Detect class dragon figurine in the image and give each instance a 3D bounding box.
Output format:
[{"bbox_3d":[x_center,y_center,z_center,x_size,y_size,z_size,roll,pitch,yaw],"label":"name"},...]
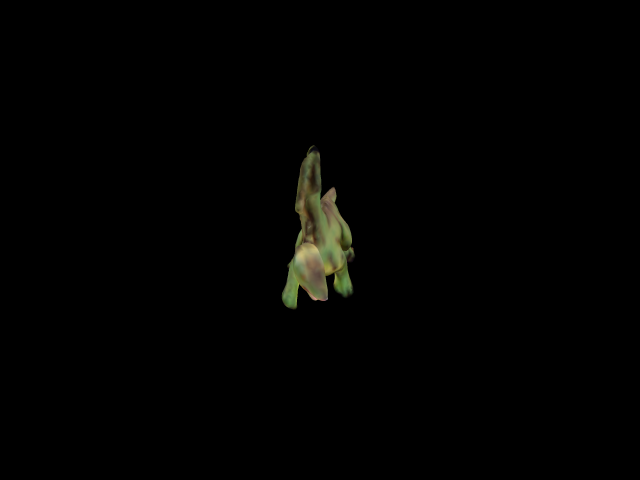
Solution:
[{"bbox_3d":[0.003,-0.043,0.850,0.122,0.237,0.421,2,42,2],"label":"dragon figurine"}]
